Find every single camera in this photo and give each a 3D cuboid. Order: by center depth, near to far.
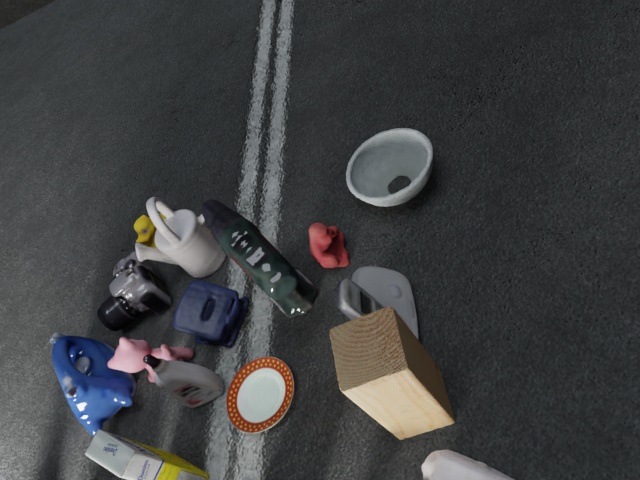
[{"bbox_3d":[-0.399,0.110,1.185,0.137,0.101,0.142,-40,47,-1],"label":"camera"}]

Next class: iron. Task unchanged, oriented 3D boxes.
[{"bbox_3d":[-0.459,0.245,1.095,0.119,0.142,0.257,-45,47,-6],"label":"iron"}]

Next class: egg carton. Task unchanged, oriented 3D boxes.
[{"bbox_3d":[0.186,0.329,0.706,0.149,0.070,0.107,13,65,36],"label":"egg carton"}]

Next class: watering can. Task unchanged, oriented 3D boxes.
[{"bbox_3d":[-0.284,-0.007,1.138,0.173,0.195,0.100,-46,47,-7],"label":"watering can"}]

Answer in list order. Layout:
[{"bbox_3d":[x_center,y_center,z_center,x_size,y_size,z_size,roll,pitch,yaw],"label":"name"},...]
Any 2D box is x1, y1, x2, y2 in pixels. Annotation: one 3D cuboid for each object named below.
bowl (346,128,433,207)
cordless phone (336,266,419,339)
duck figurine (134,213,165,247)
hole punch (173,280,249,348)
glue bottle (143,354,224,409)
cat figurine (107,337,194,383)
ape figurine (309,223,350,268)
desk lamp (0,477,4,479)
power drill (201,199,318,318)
[{"bbox_3d":[0.137,-0.122,1.057,0.167,0.075,0.167,-15,51,20],"label":"bowl"},{"bbox_3d":[0.077,0.086,0.866,0.094,0.186,0.147,-19,50,18],"label":"cordless phone"},{"bbox_3d":[-0.374,-0.022,1.276,0.077,0.086,0.104,-3,57,29],"label":"duck figurine"},{"bbox_3d":[-0.200,0.134,1.058,0.100,0.091,0.109,0,58,31],"label":"hole punch"},{"bbox_3d":[-0.236,0.229,0.954,0.078,0.174,0.037,-31,48,8],"label":"glue bottle"},{"bbox_3d":[-0.318,0.213,1.051,0.127,0.118,0.067,-12,53,23],"label":"cat figurine"},{"bbox_3d":[0.009,0.004,1.029,0.075,0.092,0.078,11,64,36],"label":"ape figurine"},{"bbox_3d":[-0.544,0.481,0.925,0.117,0.214,0.203,-2,57,29],"label":"desk lamp"},{"bbox_3d":[-0.097,0.041,0.985,0.076,0.209,0.228,-45,47,-6],"label":"power drill"}]
